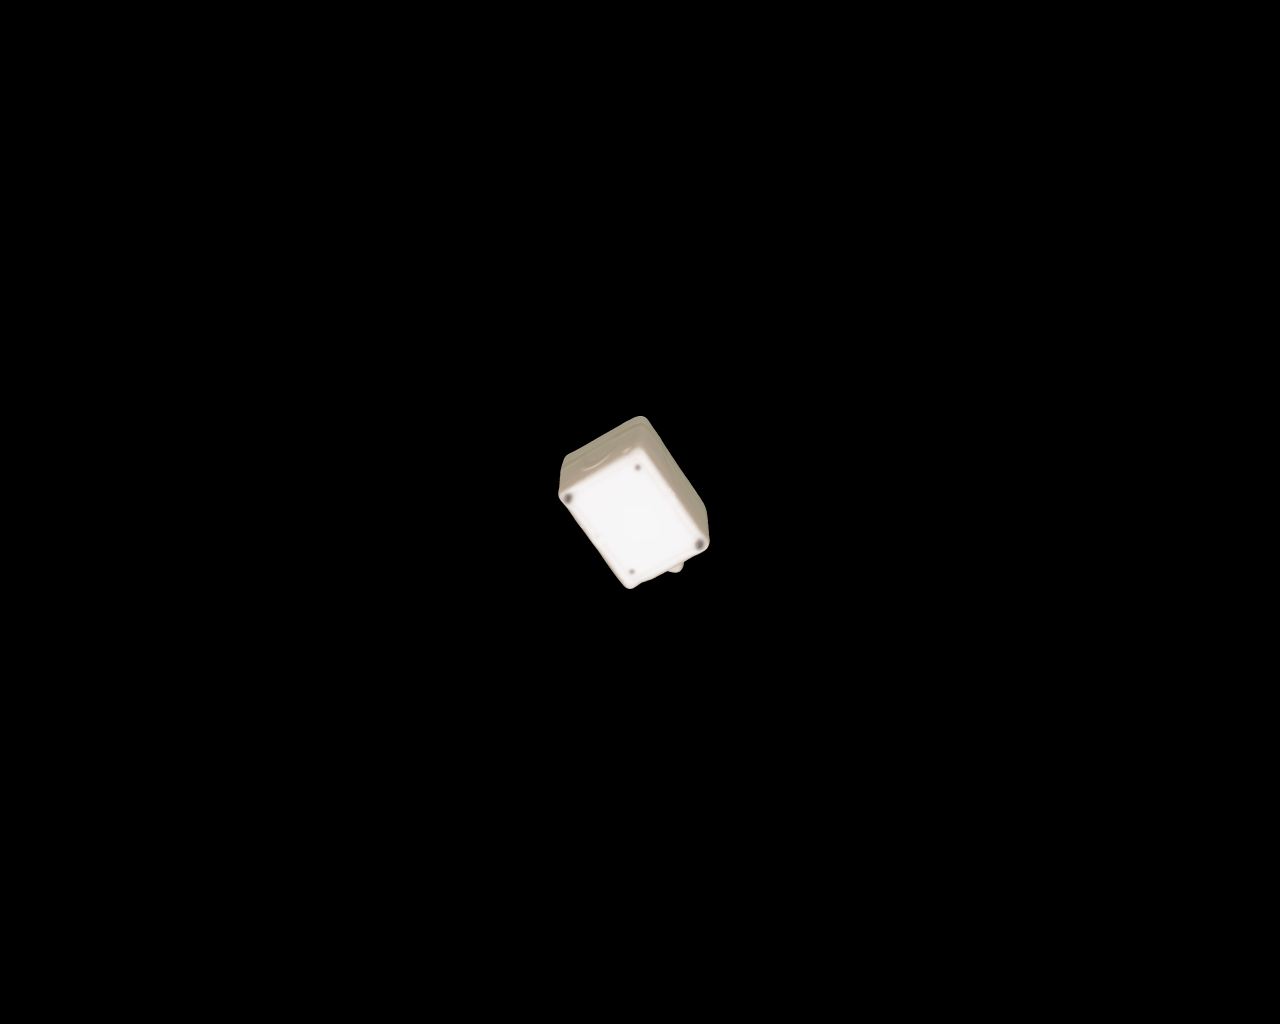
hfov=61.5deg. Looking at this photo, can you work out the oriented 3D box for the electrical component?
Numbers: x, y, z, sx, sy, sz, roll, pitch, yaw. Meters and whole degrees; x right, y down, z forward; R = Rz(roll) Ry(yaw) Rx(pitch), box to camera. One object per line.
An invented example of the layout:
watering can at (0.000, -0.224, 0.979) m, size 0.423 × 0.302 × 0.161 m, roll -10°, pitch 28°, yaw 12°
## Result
electrical component at (0.001, -0.003, 0.650) m, size 0.061 × 0.096 × 0.061 m, roll -29°, pitch 24°, yaw 14°
